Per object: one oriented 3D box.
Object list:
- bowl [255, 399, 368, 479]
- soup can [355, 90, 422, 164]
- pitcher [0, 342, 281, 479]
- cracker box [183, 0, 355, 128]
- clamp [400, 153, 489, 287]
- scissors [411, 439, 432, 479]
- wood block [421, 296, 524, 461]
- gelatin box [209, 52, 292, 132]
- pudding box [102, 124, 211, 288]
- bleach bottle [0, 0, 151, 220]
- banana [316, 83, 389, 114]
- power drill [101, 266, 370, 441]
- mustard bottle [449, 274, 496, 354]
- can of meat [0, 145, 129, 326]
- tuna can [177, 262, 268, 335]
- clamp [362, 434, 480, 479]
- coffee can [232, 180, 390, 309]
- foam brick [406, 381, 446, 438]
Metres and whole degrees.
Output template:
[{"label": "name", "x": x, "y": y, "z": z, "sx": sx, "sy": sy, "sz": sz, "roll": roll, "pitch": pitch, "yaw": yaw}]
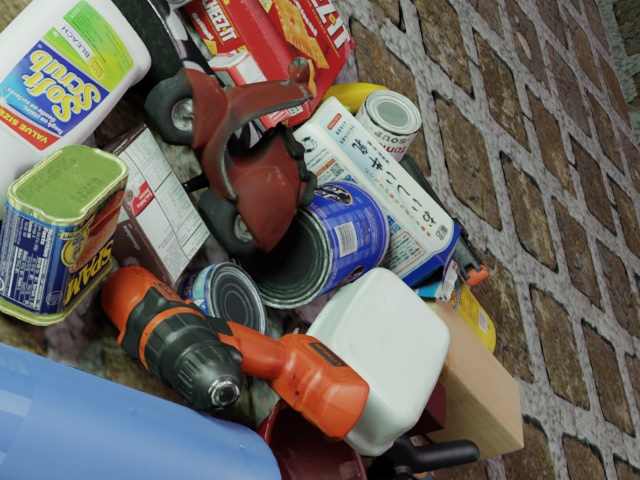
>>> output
[{"label": "bowl", "x": -0.020, "y": 0.210, "z": 0.890, "sx": 0.162, "sy": 0.055, "sz": 0.162, "roll": 41, "pitch": 38, "yaw": -43}, {"label": "soup can", "x": 0.061, "y": -0.105, "z": 1.163, "sx": 0.068, "sy": 0.102, "sz": 0.068, "roll": 14, "pitch": 48, "yaw": -16}, {"label": "pitcher", "x": -0.149, "y": 0.135, "z": 0.642, "sx": 0.242, "sy": 0.149, "sz": 0.145, "roll": 35, "pitch": 60, "yaw": -44}, {"label": "cracker box", "x": -0.046, "y": -0.227, "z": 1.134, "sx": 0.164, "sy": 0.072, "sz": 0.213, "roll": 60, "pitch": 27, "yaw": -19}, {"label": "clamp", "x": 0.170, "y": -0.004, "z": 1.359, "sx": 0.164, "sy": 0.036, "sz": 0.210, "roll": 47, "pitch": 12, "yaw": -41}, {"label": "scissors", "x": 0.127, "y": 0.272, "z": 1.164, "sx": 0.201, "sy": 0.016, "sz": 0.096, "roll": 30, "pitch": 46, "yaw": -52}, {"label": "wood block", "x": 0.140, "y": 0.157, "z": 1.190, "sx": 0.206, "sy": 0.090, "sz": 0.090, "roll": 47, "pitch": 34, "yaw": -36}, {"label": "gelatin box", "x": -0.072, "y": -0.141, "z": 1.015, "sx": 0.030, "sy": 0.089, "sz": 0.073, "roll": -39, "pitch": 111, "yaw": -15}, {"label": "pudding box", "x": -0.140, "y": -0.024, "z": 0.851, "sx": 0.113, "sy": 0.039, "sz": 0.090, "roll": 63, "pitch": 25, "yaw": -19}, {"label": "bleach bottle", "x": -0.205, "y": -0.087, "z": 0.752, "sx": 0.102, "sy": 0.068, "sz": 0.250, "roll": 54, "pitch": 33, "yaw": -28}, {"label": "banana", "x": 0.026, "y": -0.155, "z": 1.227, "sx": 0.197, "sy": 0.070, "sz": 0.037, "roll": -41, "pitch": 141, "yaw": -67}, {"label": "power drill", "x": -0.054, "y": 0.089, "z": 0.775, "sx": 0.187, "sy": 0.057, "sz": 0.185, "roll": 27, "pitch": 5, "yaw": -36}, {"label": "mustard bottle", "x": 0.148, "y": 0.067, "z": 1.302, "sx": 0.191, "sy": 0.058, "sz": 0.096, "roll": 53, "pitch": 29, "yaw": -30}, {"label": "can of meat", "x": -0.172, "y": -0.007, "z": 0.710, "sx": 0.057, "sy": 0.084, "sz": 0.102, "roll": 23, "pitch": 32, "yaw": 5}, {"label": "tuna can", "x": -0.081, "y": 0.063, "z": 0.905, "sx": 0.086, "sy": 0.034, "sz": 0.086, "roll": 41, "pitch": 38, "yaw": -43}, {"label": "clamp", "x": 0.067, "y": 0.231, "z": 1.024, "sx": 0.171, "sy": 0.120, "sz": 0.039, "roll": 20, "pitch": 11, "yaw": -34}, {"label": "coffee can", "x": -0.007, "y": 0.001, "z": 1.010, "sx": 0.140, "sy": 0.103, "sz": 0.103, "roll": -20, "pitch": 89, "yaw": -63}, {"label": "foam brick", "x": 0.082, "y": 0.168, "z": 1.086, "sx": 0.051, "sy": 0.078, "sz": 0.053, "roll": 49, "pitch": 34, "yaw": -37}]
